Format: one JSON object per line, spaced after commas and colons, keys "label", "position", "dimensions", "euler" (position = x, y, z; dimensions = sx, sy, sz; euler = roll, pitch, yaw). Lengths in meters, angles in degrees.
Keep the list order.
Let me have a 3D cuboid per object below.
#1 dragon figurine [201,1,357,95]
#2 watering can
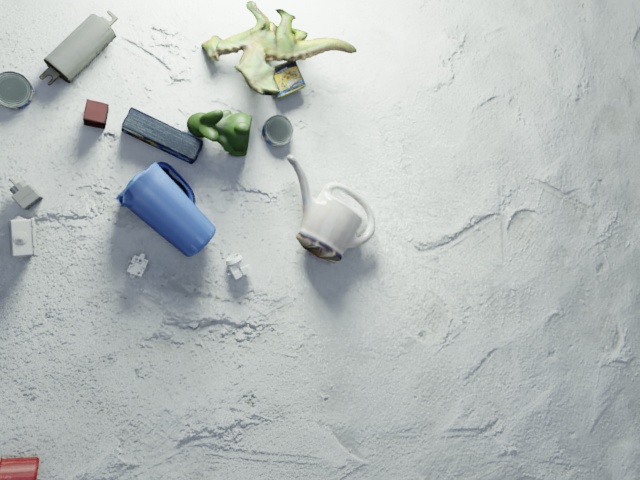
{"label": "dragon figurine", "position": [-0.121, -0.498, 1.405], "dimensions": [0.410, 0.245, 0.121], "euler": [18, -12, 0]}
{"label": "watering can", "position": [0.005, -0.075, 1.484], "dimensions": [0.345, 0.226, 0.104], "euler": [32, -11, -19]}
